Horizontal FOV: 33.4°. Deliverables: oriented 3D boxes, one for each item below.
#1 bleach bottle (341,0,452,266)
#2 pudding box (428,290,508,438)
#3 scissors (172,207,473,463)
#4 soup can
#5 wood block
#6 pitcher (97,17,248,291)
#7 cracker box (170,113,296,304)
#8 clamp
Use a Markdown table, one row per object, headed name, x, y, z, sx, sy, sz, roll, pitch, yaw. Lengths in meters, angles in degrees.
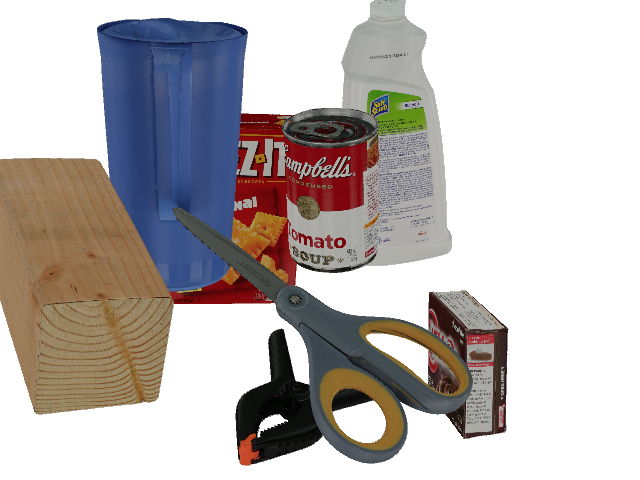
| name | x | y | z | sx | sy | sz | roll | pitch | yaw |
| --- | --- | --- | --- | --- | --- | --- | --- | --- | --- |
| bleach bottle | 0.071 | -0.102 | 0.979 | 0.102 | 0.251 | 0.068 | -10 | 29 | -14 |
| pudding box | 0.117 | 0.097 | 0.864 | 0.039 | 0.090 | 0.113 | -4 | 13 | -11 |
| scissors | -0.017 | 0.052 | 0.582 | 0.202 | 0.096 | 0.016 | 24 | -37 | 12 |
| soup can | 0.008 | -0.037 | 0.770 | 0.068 | 0.102 | 0.068 | -1 | 28 | 1 |
| wood block | -0.185 | 0.025 | 0.791 | 0.090 | 0.091 | 0.206 | -2 | 31 | -27 |
| pitcher | -0.136 | -0.077 | 0.978 | 0.145 | 0.243 | 0.148 | 17 | 24 | 36 |
| cracker box | -0.105 | -0.034 | 1.215 | 0.164 | 0.214 | 0.072 | 1 | 22 | -8 |
| clamp | -0.014 | 0.164 | 1.090 | 0.165 | 0.036 | 0.209 | 12 | 29 | 18 |
